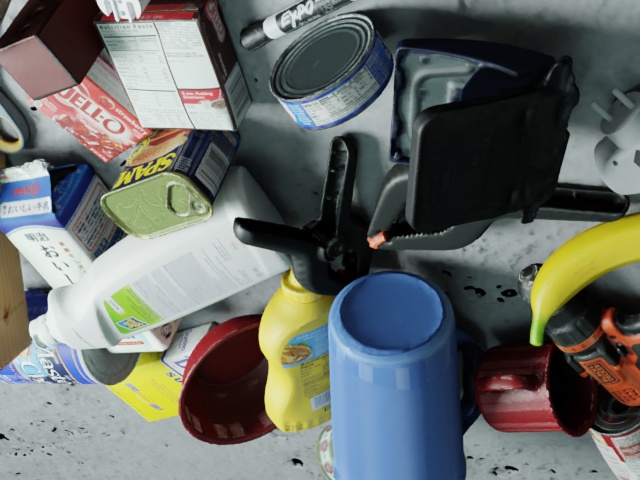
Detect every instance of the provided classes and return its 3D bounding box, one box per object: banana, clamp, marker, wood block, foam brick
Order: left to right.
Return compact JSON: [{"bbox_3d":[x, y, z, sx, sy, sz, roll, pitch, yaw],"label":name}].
[{"bbox_3d":[-0.348,0.023,1.022,0.090,0.090,0.206,7,115,17],"label":"wood block"},{"bbox_3d":[-0.201,-0.154,0.813,0.053,0.078,0.051,-12,131,33],"label":"foam brick"},{"bbox_3d":[-0.013,-0.163,0.764,0.121,0.020,0.020,-18,129,39],"label":"marker"},{"bbox_3d":[-0.006,0.001,0.899,0.120,0.039,0.171,-29,137,-10],"label":"clamp"},{"bbox_3d":[0.124,-0.035,0.842,0.164,0.036,0.210,37,137,-18],"label":"clamp"},{"bbox_3d":[0.242,0.014,0.823,0.198,0.037,0.069,-26,85,20],"label":"banana"}]

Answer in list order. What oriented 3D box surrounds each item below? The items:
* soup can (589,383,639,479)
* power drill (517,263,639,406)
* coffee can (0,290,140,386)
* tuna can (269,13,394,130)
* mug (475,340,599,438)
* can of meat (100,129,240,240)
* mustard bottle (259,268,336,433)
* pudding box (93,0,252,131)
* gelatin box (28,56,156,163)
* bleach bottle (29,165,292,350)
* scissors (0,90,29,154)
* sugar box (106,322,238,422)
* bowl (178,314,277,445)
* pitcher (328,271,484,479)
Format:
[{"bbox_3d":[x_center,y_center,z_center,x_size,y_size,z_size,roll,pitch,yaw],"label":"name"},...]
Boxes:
[{"bbox_3d":[0.294,0.182,1.005,0.069,0.068,0.102,-8,135,32],"label":"soup can"},{"bbox_3d":[0.279,0.063,0.879,0.188,0.057,0.184,-19,130,43],"label":"power drill"},{"bbox_3d":[-0.277,0.103,1.140,0.140,0.102,0.102,-3,137,28],"label":"coffee can"},{"bbox_3d":[0.009,-0.119,0.753,0.086,0.086,0.033,-10,135,34],"label":"tuna can"},{"bbox_3d":[0.188,0.133,0.967,0.082,0.093,0.117,-11,167,41],"label":"mug"},{"bbox_3d":[-0.122,-0.056,0.890,0.102,0.084,0.057,-16,130,38],"label":"can of meat"},{"bbox_3d":[-0.011,0.093,1.015,0.058,0.096,0.192,45,149,42],"label":"mustard bottle"},{"bbox_3d":[-0.112,-0.136,0.826,0.090,0.039,0.113,4,138,20],"label":"pudding box"},{"bbox_3d":[-0.189,-0.112,0.896,0.089,0.030,0.073,41,138,-25],"label":"gelatin box"},{"bbox_3d":[-0.154,0.031,0.950,0.251,0.068,0.102,-25,129,14],"label":"bleach bottle"},{"bbox_3d":[-0.277,-0.135,0.920,0.096,0.016,0.202,32,141,-18],"label":"scissors"},{"bbox_3d":[-0.156,0.151,1.191,0.177,0.048,0.093,-18,128,40],"label":"sugar box"},{"bbox_3d":[-0.078,0.130,1.083,0.161,0.055,0.162,-18,132,-22],"label":"bowl"},{"bbox_3d":[0.078,0.140,0.985,0.145,0.149,0.243,5,136,11],"label":"pitcher"}]
